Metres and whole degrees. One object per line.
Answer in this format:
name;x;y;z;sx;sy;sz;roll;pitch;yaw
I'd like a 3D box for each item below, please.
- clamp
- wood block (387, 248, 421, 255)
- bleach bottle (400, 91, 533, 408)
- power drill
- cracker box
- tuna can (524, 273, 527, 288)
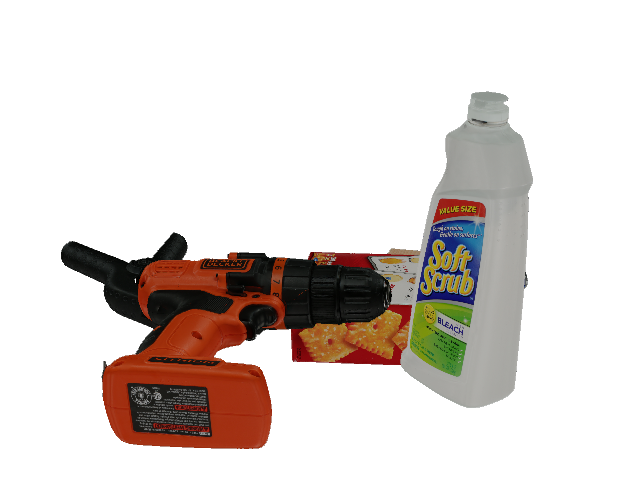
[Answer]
clamp;-0.153;0.032;0.971;0.120;0.039;0.172;-15;31;-27
wood block;0.122;0.090;1.556;0.091;0.090;0.205;6;21;15
bleach bottle;0.120;0.004;0.858;0.067;0.251;0.103;-15;28;-33
power drill;-0.051;0.066;0.710;0.184;0.057;0.187;-1;22;11
cracker box;0.085;0.069;1.073;0.214;0.072;0.164;2;16;5
tuna can;0.207;0.033;1.286;0.033;0.086;0.086;-36;10;-15
